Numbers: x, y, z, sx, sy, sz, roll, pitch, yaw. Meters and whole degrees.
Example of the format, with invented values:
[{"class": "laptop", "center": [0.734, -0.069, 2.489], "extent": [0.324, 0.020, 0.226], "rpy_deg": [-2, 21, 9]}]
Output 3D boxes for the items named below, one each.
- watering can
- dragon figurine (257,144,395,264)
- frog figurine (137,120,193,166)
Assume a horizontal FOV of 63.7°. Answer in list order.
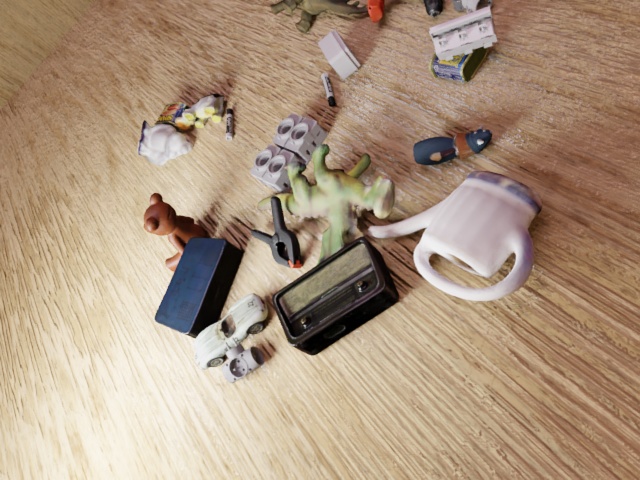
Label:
[{"class": "watering can", "center": [0.238, -0.029, 0.911], "extent": [0.225, 0.102, 0.352], "rpy_deg": [-52, 38, -3]}, {"class": "dragon figurine", "center": [0.003, -0.055, 1.096], "extent": [0.405, 0.121, 0.248], "rpy_deg": [-29, 55, 39]}, {"class": "frog figurine", "center": [-0.463, -0.291, 1.575], "extent": [0.159, 0.120, 0.141], "rpy_deg": [7, 53, -1]}]
